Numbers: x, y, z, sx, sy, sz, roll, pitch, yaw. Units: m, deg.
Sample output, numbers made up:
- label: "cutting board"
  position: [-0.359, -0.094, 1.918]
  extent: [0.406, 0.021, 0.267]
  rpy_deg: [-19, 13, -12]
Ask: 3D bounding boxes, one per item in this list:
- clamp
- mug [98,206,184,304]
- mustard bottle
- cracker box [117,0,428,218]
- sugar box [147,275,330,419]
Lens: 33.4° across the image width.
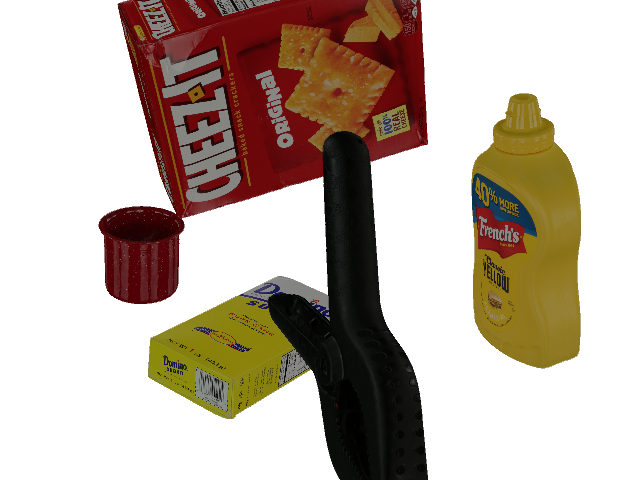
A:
- label: "clamp"
  position: [0.019, 0.057, 0.574]
  extent: [0.036, 0.165, 0.210]
  rpy_deg: [-3, 46, -19]
- label: "mug"
  position: [-0.206, 0.013, 1.192]
  extent: [0.093, 0.081, 0.117]
  rpy_deg: [-19, 35, -39]
- label: "mustard bottle"
  position: [0.144, -0.011, 0.756]
  extent: [0.058, 0.192, 0.096]
  rpy_deg: [-16, 29, -19]
- label: "cracker box"
  position: [-0.028, -0.122, 0.811]
  extent: [0.213, 0.164, 0.072]
  rpy_deg: [-18, 44, -11]
- label: "sugar box"
  position: [-0.055, 0.087, 0.925]
  extent: [0.093, 0.048, 0.175]
  rpy_deg: [23, 31, 29]
